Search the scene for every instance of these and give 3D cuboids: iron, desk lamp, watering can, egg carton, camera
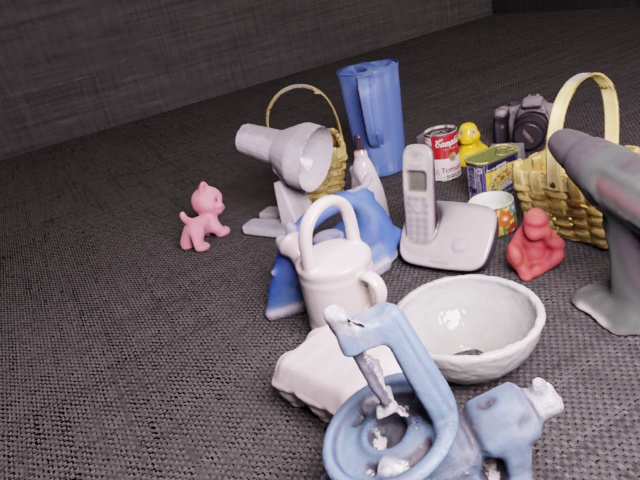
[{"bbox_3d":[0.008,0.003,0.869,0.259,0.142,0.118,-29,30,-32],"label":"iron"},{"bbox_3d":[-0.069,-0.115,1.067,0.202,0.214,0.118,4,30,32],"label":"desk lamp"},{"bbox_3d":[0.013,0.035,0.736,0.172,0.194,0.101,2,29,29],"label":"watering can"},{"bbox_3d":[0.025,0.153,0.632,0.149,0.069,0.107,12,34,42],"label":"egg carton"},{"bbox_3d":[0.447,-0.256,1.256,0.142,0.101,0.137,1,28,27],"label":"camera"}]

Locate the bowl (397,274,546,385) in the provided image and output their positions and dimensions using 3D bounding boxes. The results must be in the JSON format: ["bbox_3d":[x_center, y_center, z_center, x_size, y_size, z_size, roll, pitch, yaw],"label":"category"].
[{"bbox_3d":[0.167,0.110,0.648,0.167,0.075,0.167,-10,25,5],"label":"bowl"}]

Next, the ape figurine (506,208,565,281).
[{"bbox_3d":[0.299,0.000,0.797,0.077,0.092,0.076,-2,27,21],"label":"ape figurine"}]

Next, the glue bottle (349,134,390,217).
[{"bbox_3d":[0.081,-0.106,1.027,0.037,0.173,0.077,-25,28,-25],"label":"glue bottle"}]

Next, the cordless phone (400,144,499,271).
[{"bbox_3d":[0.184,-0.049,0.844,0.147,0.185,0.094,6,31,35],"label":"cordless phone"}]

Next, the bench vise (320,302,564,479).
[{"bbox_3d":[0.085,0.129,0.475,0.208,0.220,0.121,-21,26,-16],"label":"bench vise"}]

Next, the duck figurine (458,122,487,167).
[{"bbox_3d":[0.325,-0.214,1.242,0.077,0.086,0.105,-1,27,23],"label":"duck figurine"}]

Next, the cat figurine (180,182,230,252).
[{"bbox_3d":[-0.233,-0.055,1.134,0.067,0.118,0.128,2,29,29],"label":"cat figurine"}]

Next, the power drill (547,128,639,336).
[{"bbox_3d":[0.339,-0.008,0.656,0.076,0.209,0.229,-17,25,-10],"label":"power drill"}]
